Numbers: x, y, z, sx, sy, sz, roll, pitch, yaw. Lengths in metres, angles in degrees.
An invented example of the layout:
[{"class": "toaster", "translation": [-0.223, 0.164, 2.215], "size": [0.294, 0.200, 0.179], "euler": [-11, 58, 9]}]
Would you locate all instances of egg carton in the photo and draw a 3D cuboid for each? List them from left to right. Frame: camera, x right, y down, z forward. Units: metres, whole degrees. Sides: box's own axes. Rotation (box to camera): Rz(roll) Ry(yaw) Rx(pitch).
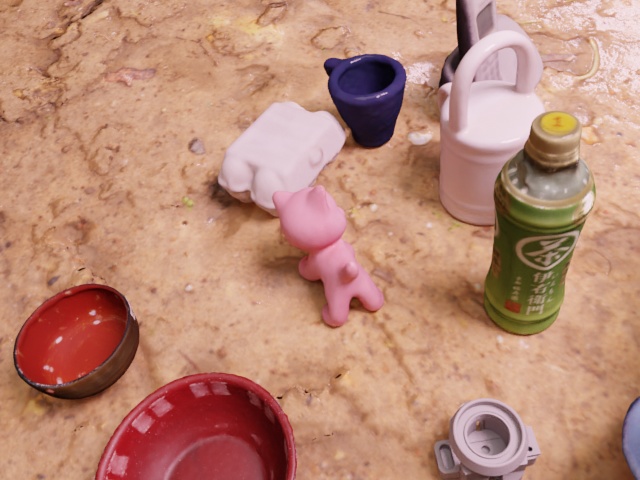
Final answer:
[{"class": "egg carton", "translation": [-0.042, -0.098, 0.675], "size": [0.107, 0.069, 0.150], "euler": [22, 59, 26]}]

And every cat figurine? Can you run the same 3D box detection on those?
[{"class": "cat figurine", "translation": [0.005, 0.002, 0.553], "size": [0.067, 0.118, 0.127], "euler": [-27, 51, -10]}]

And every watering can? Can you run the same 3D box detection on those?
[{"class": "watering can", "translation": [0.173, -0.109, 0.559], "size": [0.172, 0.194, 0.101], "euler": [30, 62, 30]}]

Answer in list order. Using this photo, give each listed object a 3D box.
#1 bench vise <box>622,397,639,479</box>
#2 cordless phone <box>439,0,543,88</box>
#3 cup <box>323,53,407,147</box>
[{"class": "bench vise", "translation": [0.264, 0.149, 0.315], "size": [0.121, 0.220, 0.207], "euler": [-22, 51, -7]}, {"class": "cordless phone", "translation": [0.201, -0.235, 0.661], "size": [0.093, 0.185, 0.148], "euler": [25, 60, 28]}, {"class": "cup", "translation": [0.051, -0.166, 0.695], "size": [0.092, 0.095, 0.117], "euler": [-40, 55, -20]}]
